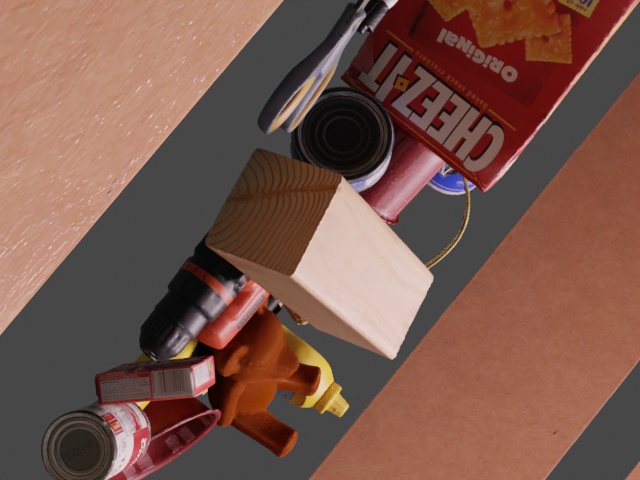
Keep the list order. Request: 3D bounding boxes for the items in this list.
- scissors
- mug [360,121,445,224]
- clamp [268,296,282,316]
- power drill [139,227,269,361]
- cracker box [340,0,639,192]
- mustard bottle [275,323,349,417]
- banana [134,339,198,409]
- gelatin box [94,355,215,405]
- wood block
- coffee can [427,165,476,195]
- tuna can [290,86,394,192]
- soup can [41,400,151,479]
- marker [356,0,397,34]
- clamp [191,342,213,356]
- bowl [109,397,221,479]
[{"bbox_3d":[0.010,-0.148,0.765,0.096,0.016,0.202,-44,171,-50],"label":"scissors"},{"bbox_3d":[0.058,-0.076,0.971,0.082,0.093,0.117,-47,152,18],"label":"mug"},{"bbox_3d":[-0.106,0.129,1.467,0.209,0.036,0.165,-47,173,-19],"label":"clamp"},{"bbox_3d":[-0.091,0.046,0.972,0.184,0.057,0.188,-50,174,-14],"label":"power drill"},{"bbox_3d":[0.142,-0.173,0.885,0.214,0.164,0.072,-54,171,27],"label":"cracker box"},{"bbox_3d":[-0.044,0.149,1.306,0.058,0.191,0.096,-46,172,-38],"label":"mustard bottle"},{"bbox_3d":[-0.174,0.143,1.038,0.197,0.037,0.070,-47,171,-32],"label":"banana"},{"bbox_3d":[-0.145,0.123,0.944,0.073,0.089,0.030,-6,89,-81],"label":"gelatin box"},{"bbox_3d":[0.007,0.017,0.893,0.090,0.091,0.206,-63,146,-11],"label":"wood block"},{"bbox_3d":[0.190,-0.130,1.344,0.102,0.103,0.140,-48,180,-27],"label":"coffee can"},{"bbox_3d":[0.018,-0.083,0.881,0.086,0.086,0.034,-50,172,-12],"label":"tuna can"},{"bbox_3d":[-0.195,0.177,0.938,0.068,0.068,0.102,-51,173,3],"label":"soup can"},{"bbox_3d":[0.067,-0.206,0.818,0.121,0.020,0.020,-51,174,-6],"label":"marker"},{"bbox_3d":[-0.132,0.116,1.188,0.171,0.039,0.120,-42,171,-32],"label":"clamp"},{"bbox_3d":[-0.185,0.202,1.111,0.162,0.055,0.162,-32,164,-11],"label":"bowl"}]
